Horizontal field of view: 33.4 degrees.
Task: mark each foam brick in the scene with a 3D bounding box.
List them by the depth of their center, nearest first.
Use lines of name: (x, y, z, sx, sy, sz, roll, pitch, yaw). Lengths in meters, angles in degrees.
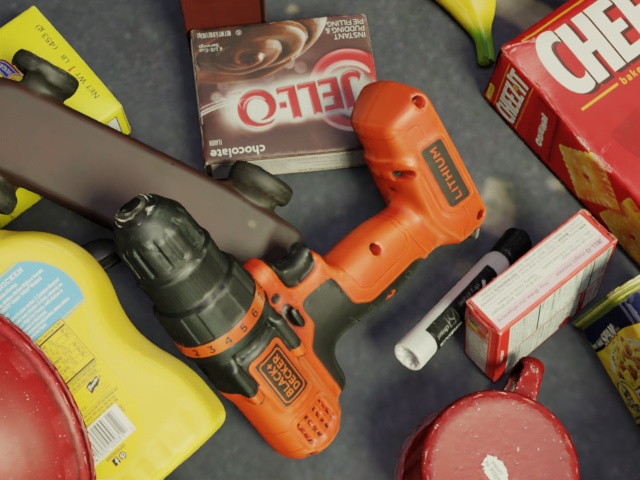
foam brick: (-0.063, -0.158, 0.664, 0.051, 0.078, 0.053, -10, 70, -4)

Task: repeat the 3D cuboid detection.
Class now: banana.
banana: (0.035, -0.183, 0.695, 0.198, 0.037, 0.069, 24, 71, 6)

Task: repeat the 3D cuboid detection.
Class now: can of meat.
can of meat: (0.192, 0.061, 0.583, 0.057, 0.102, 0.084, -25, 76, -9)

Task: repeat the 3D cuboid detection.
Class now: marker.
marker: (0.086, 0.031, 0.616, 0.020, 0.020, 0.121, 41, 57, 12)

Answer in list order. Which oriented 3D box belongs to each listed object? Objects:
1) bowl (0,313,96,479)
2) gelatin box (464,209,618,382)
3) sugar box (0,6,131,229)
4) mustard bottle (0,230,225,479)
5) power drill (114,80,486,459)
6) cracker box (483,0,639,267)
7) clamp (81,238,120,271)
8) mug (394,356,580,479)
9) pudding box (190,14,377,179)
bowl: (-0.192, 0.110, 0.531, 0.162, 0.055, 0.162, 9, 110, 25)
gelatin box: (0.122, 0.032, 0.604, 0.089, 0.073, 0.030, -38, 65, -13)
sugar box: (-0.213, -0.052, 0.641, 0.176, 0.048, 0.093, -39, 77, -14)
mustard bottle: (-0.145, 0.054, 0.561, 0.096, 0.058, 0.191, -43, 85, 7)
power drill: (-0.004, 0.001, 0.576, 0.187, 0.184, 0.057, -46, 37, -18)
cracker box: (0.232, -0.070, 0.643, 0.164, 0.072, 0.214, -35, 75, -13)
clamp: (-0.188, 0.050, 0.611, 0.171, 0.039, 0.120, 7, 64, -6)
mug: (0.094, 0.116, 0.571, 0.093, 0.081, 0.117, 26, 72, 7)
pudding box: (-0.020, -0.088, 0.660, 0.113, 0.039, 0.090, -7, 73, -3)
